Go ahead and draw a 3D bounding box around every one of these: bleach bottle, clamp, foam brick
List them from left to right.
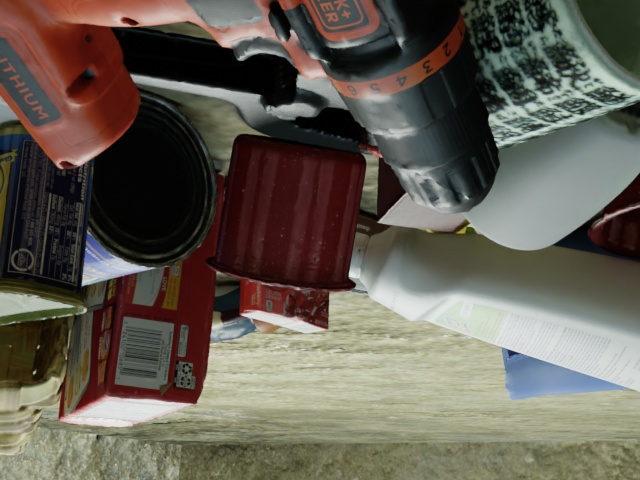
[{"bbox_3d":[-0.025,-0.081,0.534,0.165,0.036,0.209,-3,167,23],"label":"clamp"},{"bbox_3d":[0.069,-0.041,0.641,0.053,0.051,0.078,7,164,-12],"label":"foam brick"},{"bbox_3d":[0.132,0.035,0.708,0.251,0.068,0.102,15,151,6],"label":"bleach bottle"}]

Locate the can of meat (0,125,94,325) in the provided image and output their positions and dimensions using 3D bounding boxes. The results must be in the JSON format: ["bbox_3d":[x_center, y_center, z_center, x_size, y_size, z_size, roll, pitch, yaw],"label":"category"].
[{"bbox_3d":[-0.161,-0.005,0.538,0.102,0.084,0.057,-10,161,38],"label":"can of meat"}]

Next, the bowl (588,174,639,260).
[{"bbox_3d":[0.244,-0.030,0.643,0.162,0.055,0.162,3,165,0],"label":"bowl"}]

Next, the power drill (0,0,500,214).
[{"bbox_3d":[-0.037,-0.076,0.407,0.188,0.057,0.184,-6,131,29],"label":"power drill"}]

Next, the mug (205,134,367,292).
[{"bbox_3d":[-0.016,-0.019,0.655,0.093,0.081,0.117,10,-174,5],"label":"mug"}]

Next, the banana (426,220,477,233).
[{"bbox_3d":[0.114,-0.032,0.705,0.069,0.037,0.198,-8,170,-21],"label":"banana"}]

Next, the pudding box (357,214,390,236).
[{"bbox_3d":[-0.005,0.001,0.833,0.090,0.039,0.113,-11,159,43],"label":"pudding box"}]

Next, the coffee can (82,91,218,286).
[{"bbox_3d":[-0.145,-0.023,0.646,0.102,0.103,0.141,16,159,-41],"label":"coffee can"}]

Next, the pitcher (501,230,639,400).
[{"bbox_3d":[0.259,0.048,0.824,0.243,0.149,0.145,-5,142,16],"label":"pitcher"}]

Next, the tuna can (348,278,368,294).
[{"bbox_3d":[0.054,0.023,0.914,0.086,0.034,0.086,3,165,1],"label":"tuna can"}]

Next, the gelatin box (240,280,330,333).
[{"bbox_3d":[-0.028,0.034,0.896,0.030,0.073,0.089,-11,159,38],"label":"gelatin box"}]

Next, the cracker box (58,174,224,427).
[{"bbox_3d":[-0.138,0.050,0.802,0.072,0.164,0.214,10,163,-19],"label":"cracker box"}]
